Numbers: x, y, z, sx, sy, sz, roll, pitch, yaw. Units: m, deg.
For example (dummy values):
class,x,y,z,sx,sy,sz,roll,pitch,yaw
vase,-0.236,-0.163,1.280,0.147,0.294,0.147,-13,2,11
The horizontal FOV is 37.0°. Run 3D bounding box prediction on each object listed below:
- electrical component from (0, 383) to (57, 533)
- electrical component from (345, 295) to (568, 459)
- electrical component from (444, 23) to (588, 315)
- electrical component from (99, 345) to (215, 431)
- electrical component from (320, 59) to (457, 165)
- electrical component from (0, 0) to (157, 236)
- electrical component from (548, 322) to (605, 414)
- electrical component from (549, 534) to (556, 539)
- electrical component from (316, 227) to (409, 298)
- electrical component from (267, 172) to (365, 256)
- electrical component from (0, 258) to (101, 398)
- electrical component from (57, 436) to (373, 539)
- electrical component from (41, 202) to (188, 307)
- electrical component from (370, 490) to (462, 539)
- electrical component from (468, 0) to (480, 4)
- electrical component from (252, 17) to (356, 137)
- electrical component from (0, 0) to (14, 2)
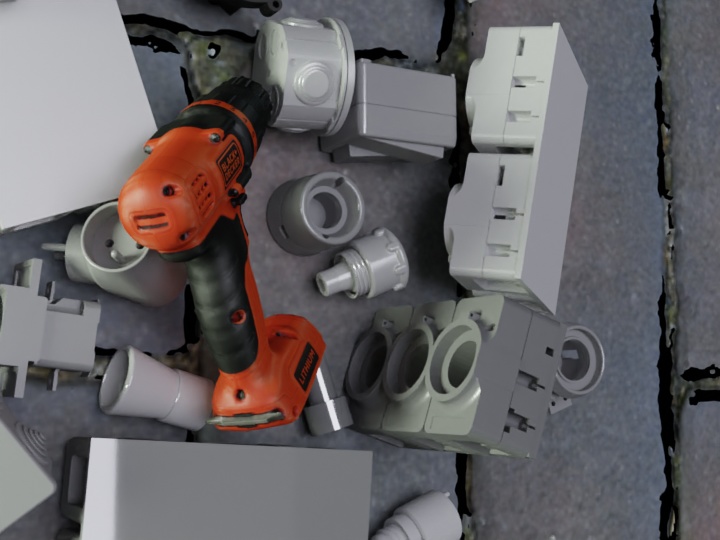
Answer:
class,x,y,z,sx,sy,sz,roll,pitch,yaw
electrical component,-0.229,0.108,0.593,0.100,0.048,0.099,-37,105,-7
electrical component,0.056,0.071,0.716,0.062,0.150,0.089,25,73,-27
electrical component,0.115,-0.071,0.789,0.105,0.060,0.186,36,62,-62
electrical component,-0.124,0.077,0.675,0.065,0.044,0.044,23,73,-31
electrical component,0.026,-0.108,0.771,0.096,0.062,0.061,3,83,-30
electrical component,-0.198,-0.123,0.644,0.105,0.060,0.186,-19,94,-30
electrical component,0.149,0.070,0.824,0.058,0.057,0.078,-18,93,-30
electrical component,0.144,0.239,0.808,0.066,0.047,0.076,-14,94,-27
electrical component,0.000,0.000,0.755,0.062,0.048,0.048,-21,95,-23
electrical component,-0.029,-0.039,0.739,0.055,0.047,0.055,4,82,-30
electrical component,-0.191,0.037,0.641,0.064,0.042,0.081,11,80,-32
electrical component,-0.090,0.161,0.673,0.186,0.060,0.105,8,80,-29
electrical component,-0.153,-0.010,0.654,0.079,0.077,0.044,3,73,8
electrical component,0.035,0.185,0.755,0.078,0.040,0.040,-21,95,-30
electrical component,0.079,-0.242,0.816,0.042,0.064,0.081,-23,96,-29
electrical component,-0.039,-0.131,0.727,0.051,0.080,0.080,0,84,-25
electrical component,-0.193,-0.196,0.591,0.076,0.047,0.083,-16,93,-31
